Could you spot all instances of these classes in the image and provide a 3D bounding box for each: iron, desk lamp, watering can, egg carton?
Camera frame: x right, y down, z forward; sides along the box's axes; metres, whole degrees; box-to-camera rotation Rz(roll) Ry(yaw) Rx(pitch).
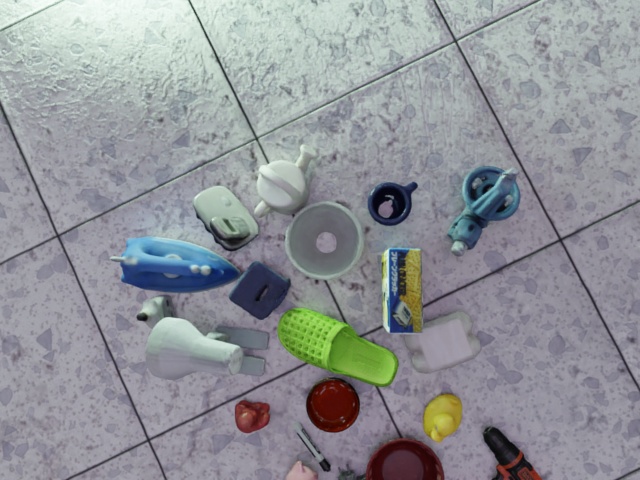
[{"bbox_3d":[-0.303,0.056,1.208,0.258,0.141,0.119,6,86,3],"label":"iron"},{"bbox_3d":[-0.220,0.224,1.156,0.203,0.213,0.118,7,86,3],"label":"desk lamp"},{"bbox_3d":[-0.075,-0.120,1.185,0.101,0.194,0.173,18,87,4],"label":"watering can"},{"bbox_3d":[0.258,0.218,1.208,0.150,0.069,0.107,-21,85,1],"label":"egg carton"}]

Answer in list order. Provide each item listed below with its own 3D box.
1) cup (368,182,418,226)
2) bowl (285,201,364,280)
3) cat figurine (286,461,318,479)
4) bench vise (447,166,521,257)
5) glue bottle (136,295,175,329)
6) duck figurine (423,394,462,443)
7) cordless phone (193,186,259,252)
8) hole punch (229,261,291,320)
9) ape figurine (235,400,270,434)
[{"bbox_3d":[0.156,-0.080,1.222,0.118,0.095,0.091,-38,85,-1],"label":"cup"},{"bbox_3d":[0.011,0.004,1.232,0.167,0.075,0.167,0,86,3],"label":"bowl"},{"bbox_3d":[-0.047,0.515,1.174,0.067,0.118,0.128,24,87,4],"label":"cat figurine"},{"bbox_3d":[0.341,-0.061,1.150,0.121,0.220,0.207,12,86,4],"label":"bench vise"},{"bbox_3d":[-0.344,0.154,1.186,0.037,0.173,0.078,-10,85,2],"label":"glue bottle"},{"bbox_3d":[0.259,0.374,1.188,0.077,0.086,0.104,32,88,5],"label":"duck figurine"},{"bbox_3d":[-0.207,-0.050,1.190,0.094,0.185,0.147,-42,85,-1],"label":"cordless phone"},{"bbox_3d":[-0.125,0.107,1.222,0.101,0.091,0.109,36,88,5],"label":"hole punch"},{"bbox_3d":[-0.149,0.374,1.202,0.078,0.092,0.076,44,89,5],"label":"ape figurine"}]
